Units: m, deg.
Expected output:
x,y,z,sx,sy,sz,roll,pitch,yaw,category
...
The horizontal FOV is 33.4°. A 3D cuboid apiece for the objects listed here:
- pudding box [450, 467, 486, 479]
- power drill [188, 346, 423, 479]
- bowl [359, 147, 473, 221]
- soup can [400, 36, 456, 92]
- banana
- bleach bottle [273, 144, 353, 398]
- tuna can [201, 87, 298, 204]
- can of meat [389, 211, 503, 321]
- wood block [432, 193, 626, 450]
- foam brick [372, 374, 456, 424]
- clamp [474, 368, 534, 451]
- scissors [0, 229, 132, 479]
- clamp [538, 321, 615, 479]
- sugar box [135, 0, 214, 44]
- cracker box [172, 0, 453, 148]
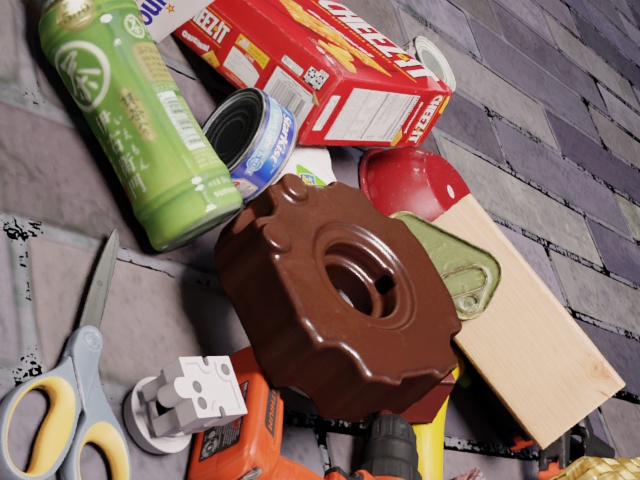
x,y,z,sx,sy,sz,roll,pitch,yaw,category
0.117,0.241,0.821,0.090,0.039,0.113,59,29,-1,pudding box
0.003,0.152,0.710,0.187,0.057,0.184,42,30,-25,power drill
0.109,-0.033,1.053,0.162,0.055,0.162,38,35,-33,bowl
0.075,-0.147,1.058,0.068,0.102,0.068,37,36,-33,soup can
0.096,0.139,0.886,0.069,0.037,0.197,52,29,-9,banana
-0.005,0.001,0.835,0.102,0.068,0.251,32,36,-39,bleach bottle
-0.058,-0.071,0.795,0.033,0.086,0.086,34,37,-35,tuna can
0.092,0.025,0.859,0.102,0.057,0.084,27,-4,9,can of meat
0.160,0.070,0.936,0.206,0.091,0.090,52,1,8,wood block
0.064,0.097,0.834,0.053,0.051,0.078,5,43,-19,foam brick
0.162,0.112,1.013,0.120,0.039,0.171,16,51,-44,clamp
-0.126,0.079,0.620,0.096,0.016,0.201,51,30,-17,scissors
0.246,0.175,1.048,0.209,0.036,0.164,-23,98,-64,clamp
-0.154,-0.228,0.788,0.176,0.093,0.048,36,38,-35,sugar box
-0.001,-0.155,0.924,0.164,0.072,0.213,42,24,22,cracker box
